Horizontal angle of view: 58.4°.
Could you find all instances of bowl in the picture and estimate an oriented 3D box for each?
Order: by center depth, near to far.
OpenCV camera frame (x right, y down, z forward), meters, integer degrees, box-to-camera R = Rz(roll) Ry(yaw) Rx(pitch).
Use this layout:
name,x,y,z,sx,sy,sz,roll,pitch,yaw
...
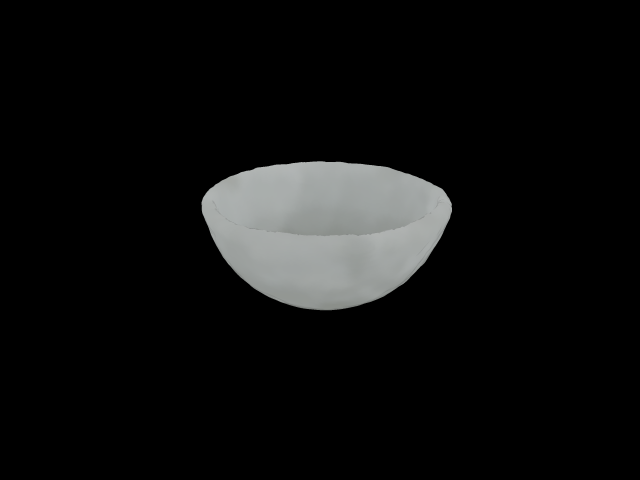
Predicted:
name,x,y,z,sx,sy,sz,roll,pitch,yaw
bowl,0.004,0.001,0.400,0.167,0.075,0.167,0,23,0
